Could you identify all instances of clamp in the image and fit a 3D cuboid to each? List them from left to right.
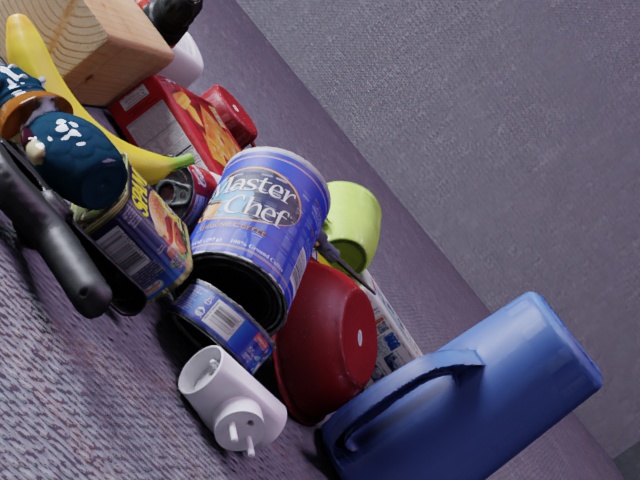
[{"bbox_3d":[-0.182,-0.010,0.709,0.171,0.039,0.120,46,-6,-4],"label":"clamp"}]

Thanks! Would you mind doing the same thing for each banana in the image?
[{"bbox_3d":[-0.202,-0.105,0.908,0.197,0.069,0.037,41,-31,-12],"label":"banana"}]

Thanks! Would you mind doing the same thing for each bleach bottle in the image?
[{"bbox_3d":[-0.249,-0.282,1.322,0.250,0.068,0.103,37,17,-49],"label":"bleach bottle"}]

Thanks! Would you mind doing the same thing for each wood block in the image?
[{"bbox_3d":[-0.224,-0.190,1.022,0.090,0.091,0.206,53,9,1],"label":"wood block"}]

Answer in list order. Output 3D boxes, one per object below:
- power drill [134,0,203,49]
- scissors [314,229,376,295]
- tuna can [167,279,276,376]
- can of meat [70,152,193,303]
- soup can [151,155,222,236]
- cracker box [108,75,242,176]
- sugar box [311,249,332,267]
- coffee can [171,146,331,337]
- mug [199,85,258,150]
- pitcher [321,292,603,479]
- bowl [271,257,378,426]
[{"bbox_3d":[-0.226,-0.277,1.159,0.187,0.185,0.057,49,51,-10],"label":"power drill"},{"bbox_3d":[-0.007,0.001,1.089,0.096,0.016,0.201,32,-8,28],"label":"scissors"},{"bbox_3d":[-0.078,0.071,0.836,0.086,0.033,0.086,36,-17,13],"label":"tuna can"},{"bbox_3d":[-0.147,-0.008,0.836,0.084,0.057,0.102,50,10,-27],"label":"can of meat"},{"bbox_3d":[-0.122,-0.036,0.992,0.068,0.068,0.102,56,14,20],"label":"soup can"},{"bbox_3d":[-0.114,-0.063,1.136,0.214,0.072,0.164,56,11,13],"label":"cracker box"},{"bbox_3d":[-0.007,0.070,1.082,0.176,0.048,0.093,49,42,-59],"label":"sugar box"},{"bbox_3d":[-0.057,0.002,0.918,0.102,0.103,0.140,48,40,-25],"label":"coffee can"},{"bbox_3d":[-0.122,-0.125,1.287,0.117,0.081,0.093,46,12,-33],"label":"mug"},{"bbox_3d":[0.125,0.153,0.968,0.145,0.243,0.149,52,9,0],"label":"pitcher"},{"bbox_3d":[0.012,0.091,0.994,0.161,0.055,0.162,-5,90,-66],"label":"bowl"}]
